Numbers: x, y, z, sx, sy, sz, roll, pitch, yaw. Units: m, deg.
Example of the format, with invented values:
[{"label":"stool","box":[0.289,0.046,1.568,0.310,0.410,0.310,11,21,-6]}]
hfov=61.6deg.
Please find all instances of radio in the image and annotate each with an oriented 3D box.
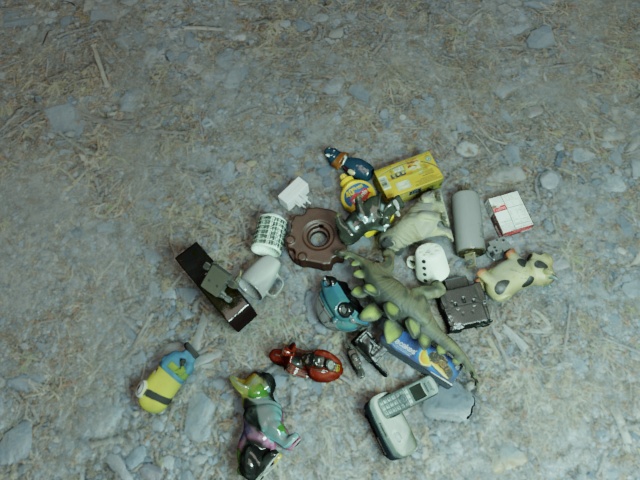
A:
[{"label":"radio","box":[-0.258,0.121,1.354,0.073,0.131,0.230,-39,70,-12]}]

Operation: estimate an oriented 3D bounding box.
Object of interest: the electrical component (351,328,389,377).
[{"label":"electrical component","box":[0.132,0.271,1.295,0.119,0.074,0.048,44,77,9]}]

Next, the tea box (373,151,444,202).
[{"label":"tea box","box":[0.242,-0.165,1.481,0.170,0.068,0.098,-19,67,-6]}]

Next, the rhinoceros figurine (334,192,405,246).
[{"label":"rhinoceros figurine","box":[0.126,-0.060,1.377,0.190,0.073,0.112,-33,68,-5]}]

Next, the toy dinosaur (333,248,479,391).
[{"label":"toy dinosaur","box":[0.205,0.163,1.282,0.472,0.105,0.198,36,44,20]}]

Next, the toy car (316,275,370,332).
[{"label":"toy car","box":[0.041,0.170,1.335,0.103,0.109,0.162,-43,61,12]}]

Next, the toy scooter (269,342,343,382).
[{"label":"toy scooter","box":[-0.035,0.284,1.270,0.184,0.135,0.075,11,67,7]}]

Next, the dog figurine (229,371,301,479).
[{"label":"dog figurine","box":[-0.154,0.414,1.240,0.191,0.108,0.219,-41,66,-10]}]

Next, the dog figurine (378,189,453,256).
[{"label":"dog figurine","box":[0.242,-0.051,1.426,0.191,0.121,0.172,-14,32,16]}]

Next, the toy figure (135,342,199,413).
[{"label":"toy figure","box":[-0.365,0.333,1.299,0.089,0.082,0.180,39,72,20]}]

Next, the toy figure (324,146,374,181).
[{"label":"toy figure","box":[0.077,-0.215,1.518,0.155,0.064,0.057,28,108,19]}]

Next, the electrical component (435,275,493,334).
[{"label":"electrical component","box":[0.354,0.159,1.342,0.115,0.058,0.134,-13,67,-4]}]

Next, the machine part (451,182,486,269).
[{"label":"machine part","box":[0.390,-0.042,1.415,0.079,0.079,0.243,0,66,3]}]

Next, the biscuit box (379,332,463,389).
[{"label":"biscuit box","box":[0.239,0.276,1.296,0.203,0.062,0.059,31,71,15]}]

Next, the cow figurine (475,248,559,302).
[{"label":"cow figurine","box":[0.504,0.090,1.349,0.195,0.085,0.127,-29,62,-11]}]

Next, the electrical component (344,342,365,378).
[{"label":"electrical component","box":[0.083,0.288,1.299,0.021,0.063,0.094,-23,66,-7]}]

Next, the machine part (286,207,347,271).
[{"label":"machine part","box":[-0.003,-0.004,1.434,0.179,0.056,0.179,-1,66,2]}]

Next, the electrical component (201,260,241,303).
[{"label":"electrical component","box":[-0.234,0.092,1.272,0.102,0.045,0.078,27,98,16]}]

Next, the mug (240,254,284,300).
[{"label":"mug","box":[-0.141,0.095,1.387,0.110,0.080,0.107,27,62,18]}]

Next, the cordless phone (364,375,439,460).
[{"label":"cordless phone","box":[0.206,0.404,1.235,0.184,0.088,0.147,-23,67,-11]}]
